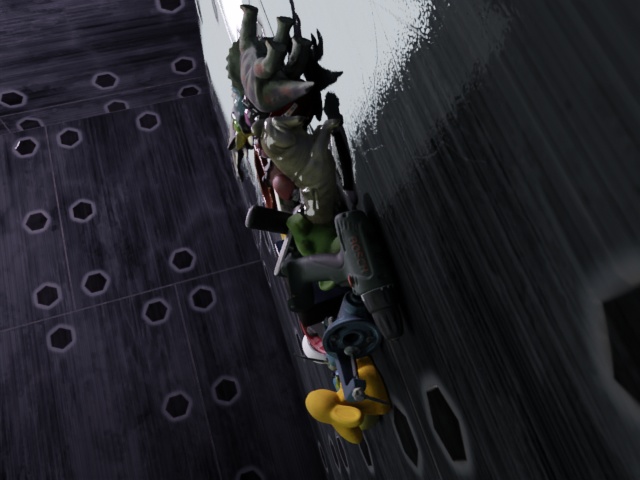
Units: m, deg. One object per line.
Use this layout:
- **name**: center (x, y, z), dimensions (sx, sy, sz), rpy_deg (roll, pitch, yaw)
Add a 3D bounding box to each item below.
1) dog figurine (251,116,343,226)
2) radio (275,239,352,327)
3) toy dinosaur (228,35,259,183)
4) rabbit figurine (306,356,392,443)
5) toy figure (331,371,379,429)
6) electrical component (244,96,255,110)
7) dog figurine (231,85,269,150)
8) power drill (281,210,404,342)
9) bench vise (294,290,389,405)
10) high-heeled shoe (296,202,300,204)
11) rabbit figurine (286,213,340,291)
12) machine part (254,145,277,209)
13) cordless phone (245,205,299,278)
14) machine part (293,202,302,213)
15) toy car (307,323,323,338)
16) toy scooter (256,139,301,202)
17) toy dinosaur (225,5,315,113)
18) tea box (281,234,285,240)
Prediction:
- **dog figurine**: center (-0.041, -0.122, 0.979), dimensions (0.121, 0.172, 0.190), rpy_deg (-122, 35, -86)
- **radio**: center (-0.016, 0.084, 1.267), dimensions (0.073, 0.131, 0.230), rpy_deg (85, 164, -44)
- **toy dinosaur**: center (-0.218, -0.382, 1.612), dimensions (0.199, 0.105, 0.470), rpy_deg (-103, 20, -59)
- **rabbit figurine**: center (0.059, 0.357, 1.169), dimensions (0.162, 0.173, 0.121), rpy_deg (-112, 17, -50)
- **toy figure**: center (0.082, 0.370, 1.303), dimensions (0.089, 0.082, 0.180), rpy_deg (90, 164, -59)
- **electrical component**: center (-0.126, -0.359, 1.264), dimensions (0.134, 0.115, 0.058), rpy_deg (-115, 13, -48)
- **dog figurine**: center (-0.169, -0.313, 1.429), dimensions (0.192, 0.108, 0.219), rpy_deg (48, 152, 20)
- **power drill**: center (0.033, 0.075, 0.939), dimensions (0.207, 0.086, 0.232), rpy_deg (-19, 81, 42)
- **bench vise**: center (0.053, 0.230, 1.077), dimensions (0.241, 0.129, 0.223), rpy_deg (-100, 31, -50)
- **high-heeled shoe**: center (-0.043, -0.196, 1.261), dimensions (0.145, 0.086, 0.248), rpy_deg (-19, 102, 51)
- **rabbit figurine**: center (0.022, 0.020, 1.053), dimensions (0.170, 0.121, 0.158), rpy_deg (26, 125, 56)
- **machine part**: center (-0.130, -0.180, 1.592), dimensions (0.201, 0.087, 0.201), rpy_deg (106, 145, -70)
- **cordless phone**: center (-0.091, 0.003, 1.122), dimensions (0.089, 0.184, 0.146), rpy_deg (25, 98, 40)
- **machine part**: center (-0.003, -0.004, 1.221), dimensions (0.079, 0.079, 0.243), rpy_deg (94, 159, -59)
- **toy car**: center (0.030, 0.220, 1.284), dimensions (0.202, 0.056, 0.073), rpy_deg (33, 136, 41)
- **toy scooter**: center (-0.084, -0.166, 1.194), dimensions (0.183, 0.135, 0.075), rpy_deg (112, 173, -48)
- **toy dinosaur**: center (-0.101, -0.322, 1.047), dimensions (0.405, 0.131, 0.192), rpy_deg (-108, 27, -46)
- **tea box**: center (-0.067, -0.033, 1.431), dimensions (0.169, 0.068, 0.098), rpy_deg (94, 161, -58)
